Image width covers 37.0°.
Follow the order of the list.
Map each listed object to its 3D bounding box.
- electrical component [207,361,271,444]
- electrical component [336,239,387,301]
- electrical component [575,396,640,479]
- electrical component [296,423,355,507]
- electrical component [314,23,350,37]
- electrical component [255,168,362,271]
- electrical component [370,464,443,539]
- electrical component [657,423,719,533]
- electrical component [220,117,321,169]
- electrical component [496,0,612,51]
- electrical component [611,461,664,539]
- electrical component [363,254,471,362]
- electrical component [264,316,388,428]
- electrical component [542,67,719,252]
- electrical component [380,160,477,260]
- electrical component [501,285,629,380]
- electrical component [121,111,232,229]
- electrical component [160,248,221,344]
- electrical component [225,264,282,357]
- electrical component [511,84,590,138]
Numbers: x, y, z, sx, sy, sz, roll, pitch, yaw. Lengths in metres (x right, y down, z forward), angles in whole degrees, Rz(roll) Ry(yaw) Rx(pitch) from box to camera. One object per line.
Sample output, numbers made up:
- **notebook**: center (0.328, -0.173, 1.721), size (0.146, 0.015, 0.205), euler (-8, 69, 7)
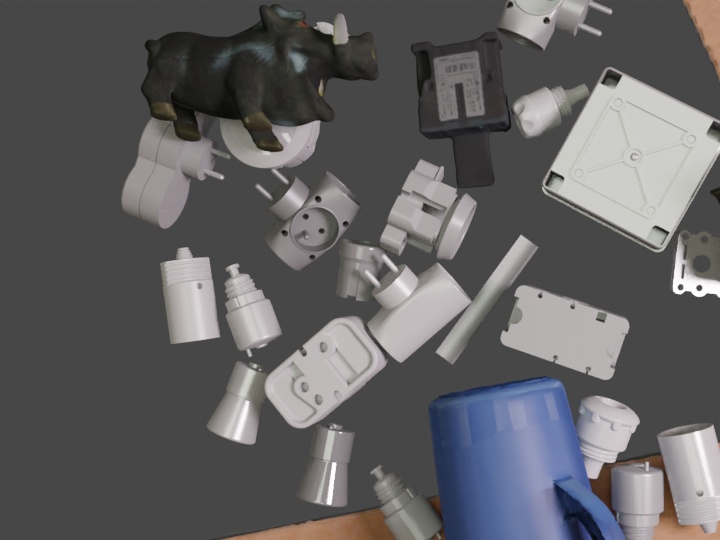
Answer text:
- **electrical component**: center (-0.100, 0.111, 0.922), size (0.044, 0.044, 0.065), euler (20, 89, 12)
- **electrical component**: center (0.000, 0.000, 0.901), size (0.040, 0.040, 0.046), euler (11, 98, 13)
- **electrical component**: center (0.190, 0.134, 0.853), size (0.048, 0.048, 0.062), euler (20, 101, 12)
- **electrical component**: center (-0.027, 0.162, 0.905), size (0.044, 0.044, 0.065), euler (10, 87, 13)
- **electrical component**: center (-0.027, -0.186, 0.904), size (0.040, 0.046, 0.040), euler (0, 90, 13)
- **electrical component**: center (-0.052, -0.052, 0.900), size (0.077, 0.044, 0.079), euler (-45, 111, 9)
- **electrical component**: center (0.036, 0.196, 0.890), size (0.040, 0.040, 0.078), euler (-38, 82, 10)
- **electrical component**: center (0.262, 0.164, 0.835), size (0.043, 0.043, 0.081), euler (-14, 87, 13)
- **electrical component**: center (-0.074, -0.124, 0.912), size (0.080, 0.051, 0.080), euler (0, 90, 13)
- **electrical component**: center (0.161, -0.212, 0.861), size (0.079, 0.044, 0.077), euler (27, 96, 12)
- **electrical component**: center (0.219, 0.188, 0.847), size (0.040, 0.040, 0.078), euler (0, 90, 13)
- **electrical component**: center (0.037, 0.022, 0.877), size (0.077, 0.043, 0.079), euler (-41, 102, 7)
- **electrical component**: center (-0.026, 0.083, 0.895), size (0.095, 0.059, 0.053), euler (-41, 82, 10)
- **electrical component**: center (0.214, -0.086, 0.841), size (0.109, 0.056, 0.108), euler (30, 96, 12)
- **electrical component**: center (0.059, -0.043, 0.876), size (0.057, 0.058, 0.078), euler (25, 77, 9)
- **electrical component**: center (0.163, 0.048, 0.853), size (0.089, 0.056, 0.050), euler (19, 94, 13)
- **electrical component**: center (-0.147, -0.101, 0.928), size (0.074, 0.052, 0.138), euler (22, 95, 12)
- **electrical component**: center (-0.148, 0.021, 0.932), size (0.043, 0.043, 0.081), euler (-9, 88, 13)
- **electrical component**: center (-0.096, 0.033, 0.921), size (0.040, 0.040, 0.078), euler (-23, 84, 12)
- **electrical component**: center (0.155, -0.132, 0.867), size (0.061, 0.035, 0.035), euler (-25, 84, 3)
